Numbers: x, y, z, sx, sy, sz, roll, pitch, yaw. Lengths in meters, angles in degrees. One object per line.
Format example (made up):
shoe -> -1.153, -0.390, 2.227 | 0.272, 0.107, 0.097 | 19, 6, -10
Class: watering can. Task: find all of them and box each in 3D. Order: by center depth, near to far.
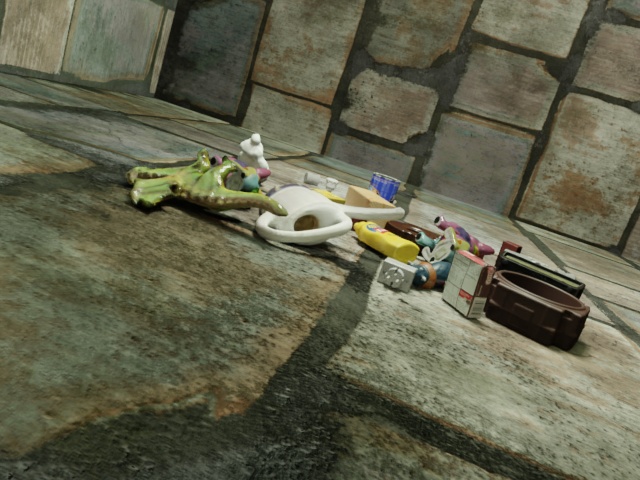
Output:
watering can -> 0.004, -0.060, 1.193 | 0.349, 0.102, 0.227 | -11, 28, -28

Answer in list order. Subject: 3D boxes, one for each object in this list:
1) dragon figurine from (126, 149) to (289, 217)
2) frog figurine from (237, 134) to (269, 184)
dragon figurine -> -0.280, -0.097, 1.101 | 0.245, 0.120, 0.414 | -21, 33, -37
frog figurine -> -0.214, -0.262, 1.658 | 0.122, 0.158, 0.139 | 13, 13, -32
